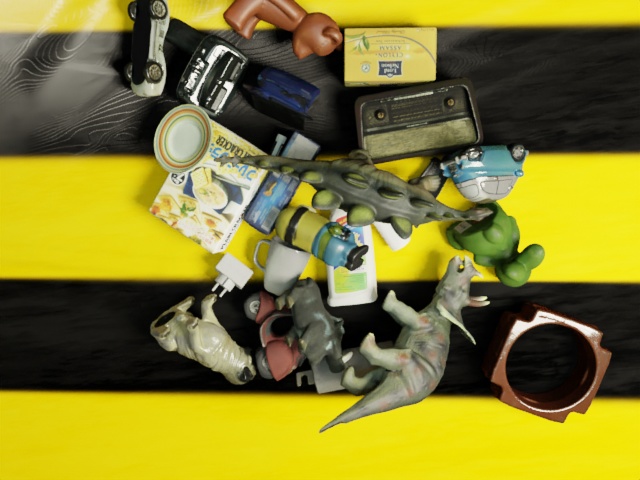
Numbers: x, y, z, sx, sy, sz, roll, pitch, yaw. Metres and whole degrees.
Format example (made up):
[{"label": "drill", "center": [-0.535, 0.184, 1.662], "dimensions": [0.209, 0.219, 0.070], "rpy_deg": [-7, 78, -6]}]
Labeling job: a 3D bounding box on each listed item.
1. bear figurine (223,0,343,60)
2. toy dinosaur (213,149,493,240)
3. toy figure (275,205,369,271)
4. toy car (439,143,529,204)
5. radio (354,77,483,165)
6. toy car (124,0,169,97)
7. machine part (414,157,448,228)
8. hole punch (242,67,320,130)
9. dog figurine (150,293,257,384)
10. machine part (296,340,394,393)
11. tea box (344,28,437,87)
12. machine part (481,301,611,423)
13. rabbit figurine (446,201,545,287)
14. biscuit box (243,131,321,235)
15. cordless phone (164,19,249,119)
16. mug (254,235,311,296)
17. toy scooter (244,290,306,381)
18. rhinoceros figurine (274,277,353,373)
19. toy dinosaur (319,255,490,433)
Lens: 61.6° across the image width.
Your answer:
[{"label": "bear figurine", "center": [-0.059, -0.389, 0.992], "dimensions": [0.196, 0.120, 0.132], "rpy_deg": [40, 100, -7]}, {"label": "toy dinosaur", "center": [0.064, -0.090, 0.915], "dimensions": [0.472, 0.198, 0.105], "rpy_deg": [12, 108, 1]}, {"label": "toy figure", "center": [-0.001, -0.006, 0.993], "dimensions": [0.180, 0.089, 0.082], "rpy_deg": [32, 102, 26]}, {"label": "toy car", "center": [0.303, -0.118, 0.982], "dimensions": [0.162, 0.109, 0.103], "rpy_deg": [-7, 87, -27]}, {"label": "radio", "center": [0.181, -0.222, 1.017], "dimensions": [0.230, 0.073, 0.131], "rpy_deg": [-9, 96, 3]}, {"label": "toy car", "center": [-0.328, -0.375, 1.026], "dimensions": [0.074, 0.056, 0.201], "rpy_deg": [10, 97, 33]}, {"label": "machine part", "center": [0.203, -0.098, 1.049], "dimensions": [0.084, 0.039, 0.139], "rpy_deg": [38, 98, 3]}, {"label": "hole punch", "center": [-0.062, -0.275, 1.007], "dimensions": [0.142, 0.116, 0.092], "rpy_deg": [28, 89, -1]}, {"label": "dog figurine", "center": [-0.234, 0.220, 1.082], "dimensions": [0.172, 0.121, 0.190], "rpy_deg": [-8, 119, 38]}, {"label": "machine part", "center": [0.071, 0.252, 1.073], "dimensions": [0.243, 0.079, 0.079], "rpy_deg": [-12, 96, 5]}, {"label": "tea box", "center": [0.129, -0.341, 1.010], "dimensions": [0.170, 0.068, 0.098], "rpy_deg": [-1, 96, 2]}, {"label": "machine part", "center": [0.436, 0.235, 1.051], "dimensions": [0.201, 0.087, 0.201], "rpy_deg": [19, 96, 2]}, {"label": "rabbit figurine", "center": [0.351, 0.019, 1.011], "dimensions": [0.121, 0.159, 0.170], "rpy_deg": [-43, 108, -4]}, {"label": "biscuit box", "center": [-0.073, -0.109, 1.047], "dimensions": [0.059, 0.063, 0.202], "rpy_deg": [31, 97, -1]}, {"label": "cordless phone", "center": [-0.244, -0.335, 1.033], "dimensions": [0.184, 0.088, 0.146], "rpy_deg": [33, 99, 10]}, {"label": "mug", "center": [-0.081, 0.051, 1.059], "dimensions": [0.110, 0.081, 0.107], "rpy_deg": [18, 102, 4]}, {"label": "toy scooter", "center": [-0.070, 0.184, 1.075], "dimensions": [0.135, 0.075, 0.183], "rpy_deg": [-13, 91, 3]}, {"label": "rhinoceros figurine", "center": [-0.009, 0.165, 1.016], "dimensions": [0.112, 0.073, 0.190], "rpy_deg": [-24, 90, -31]}, {"label": "toy dinosaur", "center": [0.169, 0.212, 0.980], "dimensions": [0.192, 0.131, 0.405], "rpy_deg": [27, 66, 11]}]
